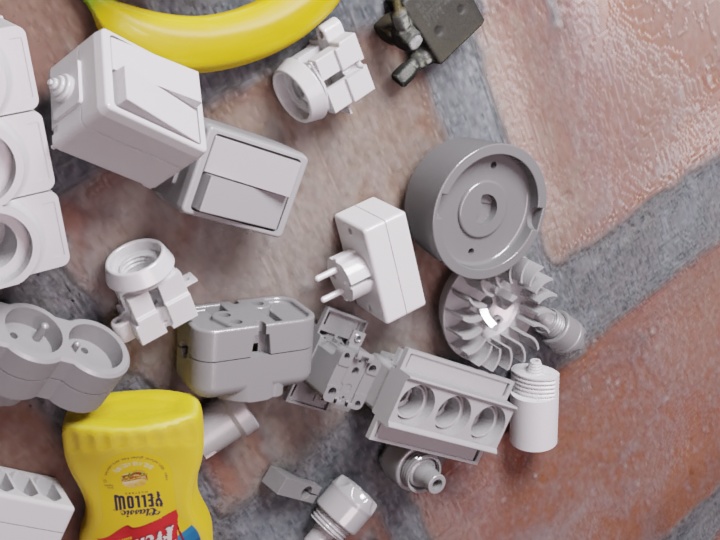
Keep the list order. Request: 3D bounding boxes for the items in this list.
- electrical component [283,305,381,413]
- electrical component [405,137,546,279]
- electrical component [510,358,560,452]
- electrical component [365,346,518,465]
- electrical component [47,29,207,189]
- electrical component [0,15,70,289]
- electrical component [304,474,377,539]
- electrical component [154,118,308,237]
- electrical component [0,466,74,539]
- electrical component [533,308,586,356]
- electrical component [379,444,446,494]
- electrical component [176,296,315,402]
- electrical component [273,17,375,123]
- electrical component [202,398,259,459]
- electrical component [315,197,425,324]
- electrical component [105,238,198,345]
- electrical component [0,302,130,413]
[{"bbox_3d":[-0.020,0.074,0.828,0.042,0.064,0.081,21,96,-35],"label":"electrical component"},{"bbox_3d":[0.086,-0.053,0.848,0.108,0.060,0.108,-12,114,-28],"label":"electrical component"},{"bbox_3d":[0.157,0.118,0.967,0.043,0.043,0.081,-14,115,-27],"label":"electrical component"},{"bbox_3d":[0.061,0.109,0.892,0.121,0.063,0.078,20,97,-35],"label":"electrical component"},{"bbox_3d":[-0.145,-0.102,0.662,0.061,0.061,0.096,-28,148,31],"label":"electrical component"},{"bbox_3d":[-0.236,-0.067,0.642,0.089,0.062,0.150,-17,116,-26],"label":"electrical component"},{"bbox_3d":[-0.020,0.204,0.890,0.062,0.043,0.043,-49,125,-6],"label":"electrical component"},{"bbox_3d":[-0.092,-0.065,0.732,0.096,0.061,0.061,14,100,-35],"label":"electrical component"},{"bbox_3d":[-0.246,0.180,0.738,0.066,0.047,0.076,22,95,-36],"label":"electrical component"},{"bbox_3d":[0.173,0.050,0.957,0.061,0.035,0.035,36,87,-34],"label":"electrical component"},{"bbox_3d":[0.048,0.166,0.906,0.043,0.062,0.043,-12,114,-28],"label":"electrical component"},{"bbox_3d":[-0.084,0.058,0.788,0.095,0.054,0.059,-6,111,-30],"label":"electrical component"},{"bbox_3d":[-0.027,-0.135,0.757,0.055,0.048,0.066,-37,124,-24],"label":"electrical component"},{"bbox_3d":[-0.105,0.114,0.806,0.046,0.040,0.040,-34,122,-11],"label":"electrical component"},{"bbox_3d":[0.000,0.000,0.823,0.076,0.047,0.083,-26,120,-21],"label":"electrical component"},{"bbox_3d":[-0.146,0.012,0.739,0.066,0.048,0.055,-30,128,-20],"label":"electrical component"},{"bbox_3d":[-0.229,0.064,0.703,0.138,0.052,0.073,20,123,-35],"label":"electrical component"}]
